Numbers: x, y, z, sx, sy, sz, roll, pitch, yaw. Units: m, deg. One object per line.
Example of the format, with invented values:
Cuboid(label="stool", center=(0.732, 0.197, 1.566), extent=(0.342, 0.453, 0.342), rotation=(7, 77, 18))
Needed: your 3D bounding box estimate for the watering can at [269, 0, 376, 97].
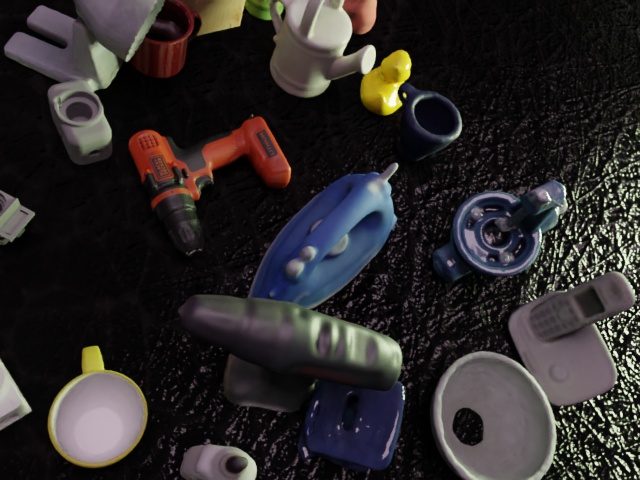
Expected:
Cuboid(label="watering can", center=(0.002, -0.304, 0.832), extent=(0.173, 0.194, 0.101), rotation=(21, 61, -8))

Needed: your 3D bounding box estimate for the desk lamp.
Cuboid(label="desk lamp", center=(-0.292, -0.284, 0.713), extent=(0.203, 0.213, 0.118), rotation=(23, 61, -7))

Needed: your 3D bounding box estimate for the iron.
Cuboid(label="iron", center=(0.007, 0.003, 0.719), extent=(0.118, 0.141, 0.259), rotation=(42, 60, 4))

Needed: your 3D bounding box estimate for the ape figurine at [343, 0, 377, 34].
Cuboid(label="ape figurine", center=(0.067, -0.399, 0.958), extent=(0.078, 0.092, 0.076), rotation=(-20, 73, -25))

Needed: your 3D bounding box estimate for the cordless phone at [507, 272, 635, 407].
Cuboid(label="cordless phone", center=(0.346, 0.129, 0.749), extent=(0.094, 0.185, 0.147), rotation=(-18, 72, -25))

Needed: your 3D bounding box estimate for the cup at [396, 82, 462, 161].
Cuboid(label="cup", center=(0.147, -0.174, 0.877), extent=(0.092, 0.095, 0.117), rotation=(-34, 80, -28))

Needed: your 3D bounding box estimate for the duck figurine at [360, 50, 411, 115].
Cuboid(label="duck figurine", center=(0.112, -0.257, 0.910), extent=(0.077, 0.086, 0.105), rotation=(28, 60, -4))

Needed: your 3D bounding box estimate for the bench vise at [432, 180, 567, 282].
Cuboid(label="bench vise", center=(0.269, -0.038, 0.781), extent=(0.121, 0.219, 0.208), rotation=(45, 60, 6))

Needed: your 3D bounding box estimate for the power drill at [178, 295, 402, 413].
Cuboid(label="power drill", center=(-0.041, 0.125, 0.607), extent=(0.230, 0.208, 0.075), rotation=(12, 62, -13))

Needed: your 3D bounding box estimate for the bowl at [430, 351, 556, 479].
Cuboid(label="bowl", center=(0.202, 0.230, 0.716), extent=(0.168, 0.074, 0.167), rotation=(8, 64, -15))

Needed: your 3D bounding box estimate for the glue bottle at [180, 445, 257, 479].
Cuboid(label="glue bottle", center=(-0.093, 0.225, 0.562), extent=(0.078, 0.173, 0.037), rotation=(21, 61, -7))

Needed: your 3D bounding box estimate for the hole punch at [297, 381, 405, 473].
Cuboid(label="hole punch", center=(0.036, 0.207, 0.661), extent=(0.101, 0.091, 0.109), rotation=(23, 61, -7))
